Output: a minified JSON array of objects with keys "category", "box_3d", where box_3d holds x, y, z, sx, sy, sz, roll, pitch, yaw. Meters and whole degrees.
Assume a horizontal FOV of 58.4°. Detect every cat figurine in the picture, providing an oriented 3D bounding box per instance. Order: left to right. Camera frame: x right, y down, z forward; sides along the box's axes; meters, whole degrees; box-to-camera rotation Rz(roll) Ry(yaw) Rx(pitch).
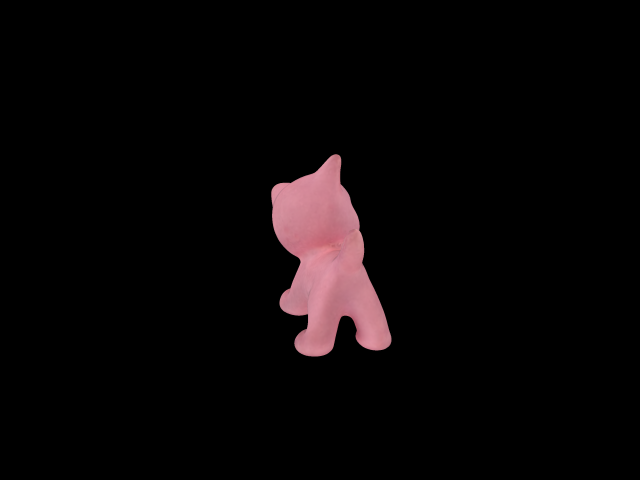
[{"category":"cat figurine","box_3d":[0.004,0.001,0.400,0.067,0.118,0.127,-6,19,-16]}]
